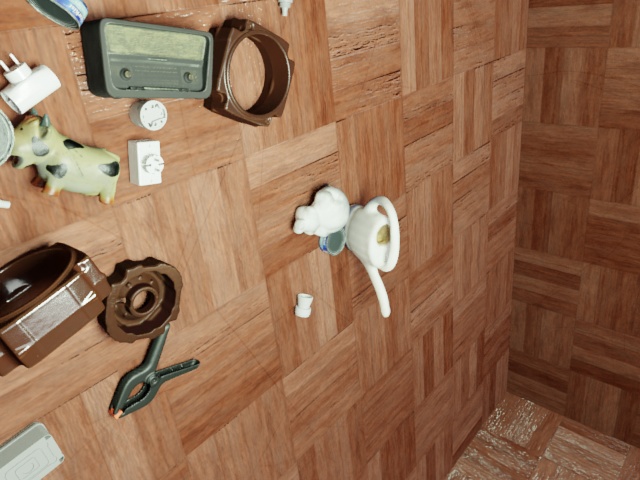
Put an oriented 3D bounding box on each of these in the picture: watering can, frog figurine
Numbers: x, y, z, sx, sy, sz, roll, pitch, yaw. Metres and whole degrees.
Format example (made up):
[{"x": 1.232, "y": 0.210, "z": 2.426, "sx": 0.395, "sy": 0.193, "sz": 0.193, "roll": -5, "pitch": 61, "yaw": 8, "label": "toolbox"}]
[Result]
[{"x": 0.150, "y": 0.033, "z": 1.502, "sx": 0.104, "sy": 0.227, "sz": 0.343, "roll": -7, "pitch": 111, "yaw": -28, "label": "watering can"}, {"x": 0.004, "y": -0.069, "z": 1.374, "sx": 0.162, "sy": 0.123, "sz": 0.134, "roll": -35, "pitch": 147, "yaw": -52, "label": "frog figurine"}]
